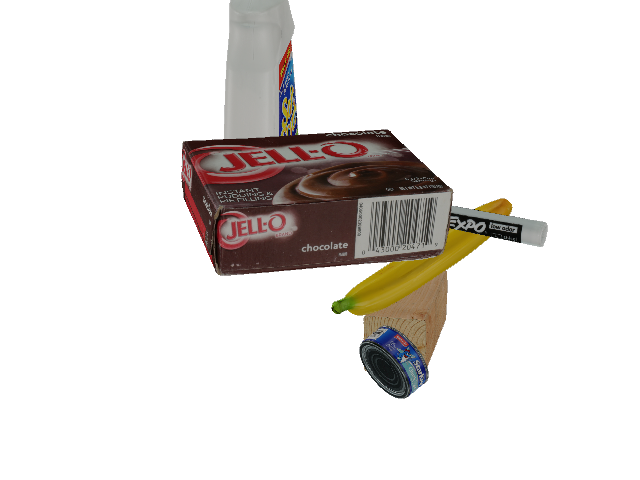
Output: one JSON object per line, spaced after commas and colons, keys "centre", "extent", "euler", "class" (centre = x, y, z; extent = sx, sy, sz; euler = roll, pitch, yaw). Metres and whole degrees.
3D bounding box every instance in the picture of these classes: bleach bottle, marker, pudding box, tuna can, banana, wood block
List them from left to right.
{"centre": [-0.056, -0.127, 0.983], "extent": [0.068, 0.251, 0.102], "euler": [7, 27, 14], "class": "bleach bottle"}
{"centre": [-0.005, -0.021, 0.514], "extent": [0.113, 0.039, 0.090], "euler": [-3, 26, -16], "class": "pudding box"}
{"centre": [0.086, 0.146, 1.272], "extent": [0.033, 0.086, 0.086], "euler": [-36, 17, -26], "class": "tuna can"}
{"centre": [0.131, 0.118, 1.606], "extent": [0.091, 0.090, 0.206], "euler": [4, 20, 14], "class": "wood block"}
{"centre": [0.100, 0.023, 1.038], "extent": [0.198, 0.037, 0.069], "euler": [-33, 0, 0], "class": "banana"}
{"centre": [0.112, -0.016, 0.814], "extent": [0.121, 0.020, 0.020], "euler": [12, 5, 25], "class": "marker"}
